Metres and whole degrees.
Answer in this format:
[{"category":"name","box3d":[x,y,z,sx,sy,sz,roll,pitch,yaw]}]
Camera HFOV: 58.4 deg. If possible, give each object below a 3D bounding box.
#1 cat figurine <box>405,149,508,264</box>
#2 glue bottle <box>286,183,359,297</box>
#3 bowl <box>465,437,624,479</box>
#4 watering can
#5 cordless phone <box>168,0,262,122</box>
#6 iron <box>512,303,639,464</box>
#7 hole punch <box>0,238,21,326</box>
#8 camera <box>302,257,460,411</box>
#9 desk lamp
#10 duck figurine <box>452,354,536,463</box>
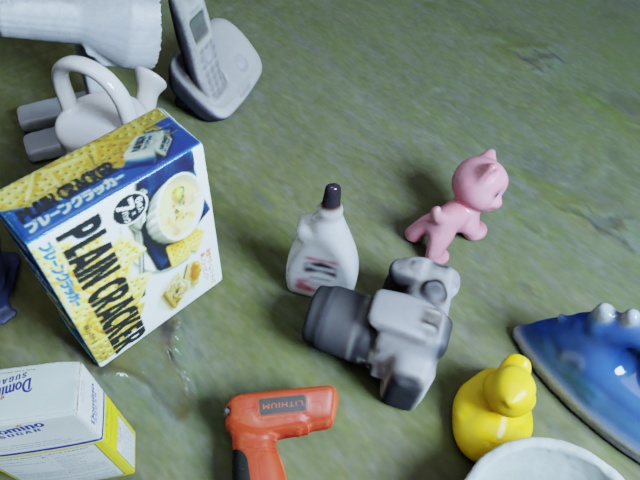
[{"category":"cat figurine","box3d":[0.167,-0.047,0.663,0.128,0.118,0.067,-32,62,-25]},{"category":"glue bottle","box3d":[0.005,0.002,0.579,0.078,0.173,0.037,8,53,2]},{"category":"bowl","box3d":[0.183,0.255,0.468,0.167,0.075,0.167,2,53,-3]},{"category":"watering can","box3d":[-0.237,-0.127,0.641,0.101,0.194,0.173,5,53,0]},{"category":"cordless phone","box3d":[-0.142,-0.266,0.758,0.094,0.185,0.148,18,54,9]},{"category":"iron","box3d":[0.318,0.124,0.533,0.257,0.141,0.119,30,57,17]},{"category":"hole punch","box3d":[-0.370,0.032,0.578,0.109,0.091,0.101,-4,54,-7]},{"category":"camera","box3d":[0.060,0.075,0.574,0.136,0.101,0.143,17,54,8]},{"category":"desk lamp","box3d":[-0.287,-0.220,0.694,0.203,0.213,0.117,-19,57,-18]},{"category":"duck figurine","box3d":[0.169,0.154,0.534,0.077,0.086,0.105,25,56,14]}]
